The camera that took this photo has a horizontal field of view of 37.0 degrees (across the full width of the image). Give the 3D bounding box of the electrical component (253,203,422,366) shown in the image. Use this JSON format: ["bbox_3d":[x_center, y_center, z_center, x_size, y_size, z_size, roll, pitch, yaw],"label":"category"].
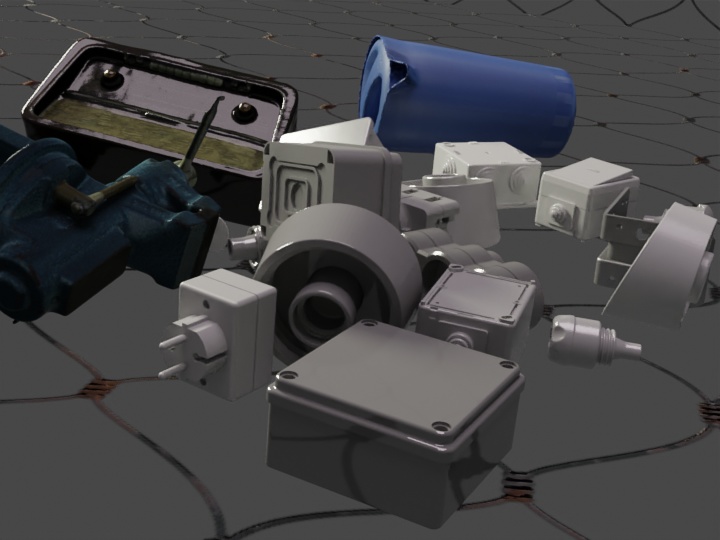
[{"bbox_3d":[-0.018,0.019,0.682,0.108,0.108,0.060,9,27,9],"label":"electrical component"}]

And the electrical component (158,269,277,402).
[{"bbox_3d":[-0.093,0.044,0.647,0.047,0.065,0.077,18,24,31],"label":"electrical component"}]

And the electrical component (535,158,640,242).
[{"bbox_3d":[0.215,-0.069,1.032,0.096,0.061,0.062,-13,27,-41],"label":"electrical component"}]

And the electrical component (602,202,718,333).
[{"bbox_3d":[0.229,-0.002,0.813,0.064,0.099,0.099,20,24,18],"label":"electrical component"}]

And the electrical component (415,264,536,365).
[{"bbox_3d":[0.072,0.044,0.696,0.062,0.061,0.096,12,22,16],"label":"electrical component"}]

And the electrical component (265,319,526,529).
[{"bbox_3d":[0.020,0.080,0.592,0.109,0.056,0.109,16,23,25],"label":"electrical component"}]

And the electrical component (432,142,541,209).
[{"bbox_3d":[0.129,-0.099,1.111,0.100,0.048,0.099,-3,23,-21],"label":"electrical component"}]

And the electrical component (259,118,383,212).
[{"bbox_3d":[-0.027,-0.073,0.900,0.100,0.048,0.099,-8,49,26],"label":"electrical component"}]

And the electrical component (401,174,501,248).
[{"bbox_3d":[0.080,-0.055,0.994,0.099,0.064,0.099,-2,9,0],"label":"electrical component"}]

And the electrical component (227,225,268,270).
[{"bbox_3d":[-0.073,-0.019,0.852,0.062,0.043,0.043,-5,23,-22],"label":"electrical component"}]

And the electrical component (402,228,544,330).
[{"bbox_3d":[0.086,0.006,0.812,0.074,0.052,0.138,-11,25,-38],"label":"electrical component"}]

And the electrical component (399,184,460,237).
[{"bbox_3d":[0.032,-0.042,0.931,0.089,0.050,0.056,21,25,36],"label":"electrical component"}]

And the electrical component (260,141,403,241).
[{"bbox_3d":[-0.022,-0.053,0.785,0.057,0.078,0.113,-2,10,-31],"label":"electrical component"}]

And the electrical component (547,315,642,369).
[{"bbox_3d":[0.161,0.051,0.736,0.061,0.035,0.035,10,21,6],"label":"electrical component"}]

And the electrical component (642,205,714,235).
[{"bbox_3d":[0.295,-0.039,0.998,0.062,0.048,0.048,8,20,26],"label":"electrical component"}]
